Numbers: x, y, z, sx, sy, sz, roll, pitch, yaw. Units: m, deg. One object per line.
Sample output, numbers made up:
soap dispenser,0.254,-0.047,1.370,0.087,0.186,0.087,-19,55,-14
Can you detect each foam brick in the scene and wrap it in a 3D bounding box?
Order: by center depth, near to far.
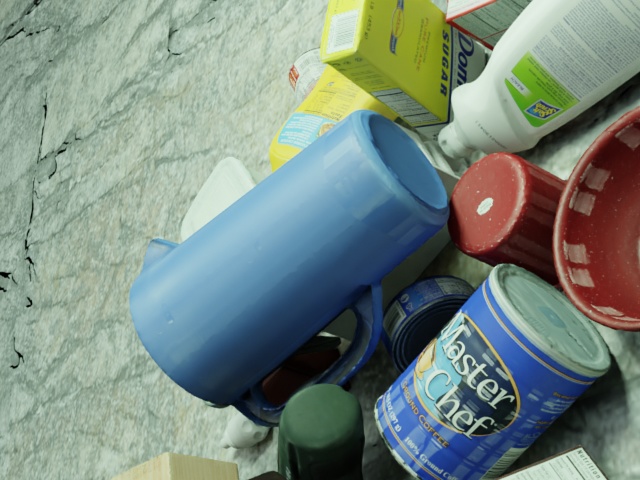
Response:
foam brick,-0.022,0.120,0.968,0.051,0.078,0.053,-49,36,27

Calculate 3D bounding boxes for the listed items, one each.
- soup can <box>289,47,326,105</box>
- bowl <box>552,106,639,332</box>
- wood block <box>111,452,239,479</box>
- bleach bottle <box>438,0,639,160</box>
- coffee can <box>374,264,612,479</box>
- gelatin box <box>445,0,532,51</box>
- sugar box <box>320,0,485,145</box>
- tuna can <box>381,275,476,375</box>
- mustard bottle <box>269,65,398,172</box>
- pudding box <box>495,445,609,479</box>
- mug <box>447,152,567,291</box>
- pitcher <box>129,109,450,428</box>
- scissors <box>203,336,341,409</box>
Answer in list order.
soup can,0.012,-0.143,1.078,0.069,0.068,0.102,-52,36,22
bowl,0.232,-0.011,0.703,0.162,0.055,0.162,-31,48,42
wood block,-0.124,0.309,0.965,0.090,0.090,0.206,-30,55,33
bleach bottle,0.180,-0.145,0.812,0.251,0.102,0.068,-38,14,38
coffee can,0.120,0.101,0.755,0.140,0.102,0.103,-52,37,23
gelatin box,0.161,-0.192,0.890,0.089,0.073,0.030,-14,60,51
sugar box,0.075,-0.156,0.896,0.048,0.176,0.093,-4,69,42
tuna can,0.091,0.070,0.830,0.086,0.086,0.034,-54,33,20
mustard bottle,0.009,-0.094,0.961,0.096,0.058,0.191,21,69,42
pudding box,0.142,0.189,0.676,0.090,0.113,0.039,-123,20,-52
mug,0.145,-0.020,0.808,0.093,0.081,0.117,-62,34,9
pitcher,-0.016,0.021,0.821,0.243,0.149,0.145,-39,31,24
scissors,-0.052,0.113,0.927,0.202,0.016,0.096,11,80,58
